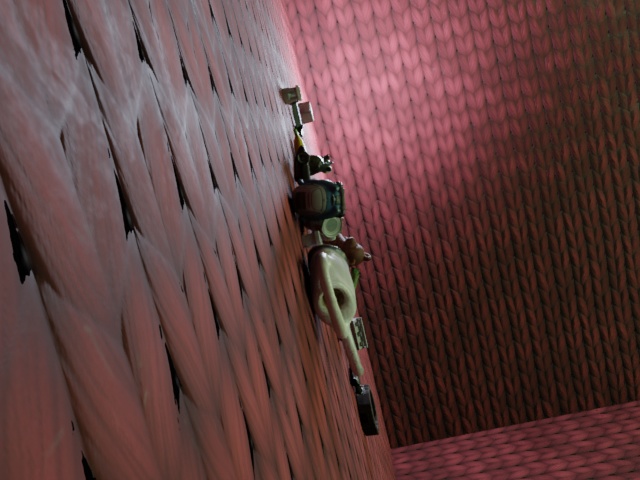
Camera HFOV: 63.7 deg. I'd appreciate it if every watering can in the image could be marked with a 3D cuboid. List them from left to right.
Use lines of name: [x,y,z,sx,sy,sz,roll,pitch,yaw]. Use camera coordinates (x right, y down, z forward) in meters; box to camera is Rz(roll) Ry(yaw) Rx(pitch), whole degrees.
watering can: [0.041,0.156,1.255,0.229,0.104,0.340,-98,171,-55]

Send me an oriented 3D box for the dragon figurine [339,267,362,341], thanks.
dragon figurine: [0.074,0.218,1.745,0.405,0.122,0.246,59,36,-70]

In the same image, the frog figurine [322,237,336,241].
frog figurine: [0.005,-0.079,1.569,0.139,0.123,0.157,37,-59,58]
